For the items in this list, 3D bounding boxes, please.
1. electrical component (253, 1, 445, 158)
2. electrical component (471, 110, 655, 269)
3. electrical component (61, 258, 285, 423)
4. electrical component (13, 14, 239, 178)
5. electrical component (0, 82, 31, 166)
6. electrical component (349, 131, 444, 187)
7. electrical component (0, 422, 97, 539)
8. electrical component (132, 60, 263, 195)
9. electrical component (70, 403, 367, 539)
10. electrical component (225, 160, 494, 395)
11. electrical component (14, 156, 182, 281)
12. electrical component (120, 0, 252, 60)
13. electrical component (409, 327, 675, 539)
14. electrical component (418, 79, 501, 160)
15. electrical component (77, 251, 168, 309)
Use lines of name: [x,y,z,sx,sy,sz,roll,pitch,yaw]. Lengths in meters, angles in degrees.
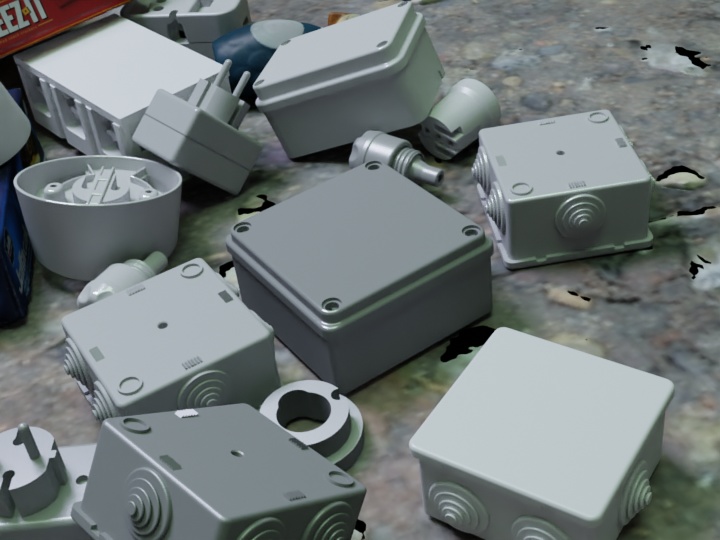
electrical component: [-0.008,-0.130,0.735,0.113,0.057,0.078,-12,33,27]
electrical component: [0.121,-0.051,0.645,0.100,0.048,0.099,-9,38,-1]
electrical component: [-0.098,0.046,0.558,0.100,0.048,0.100,-25,41,-22]
electrical component: [-0.168,-0.122,0.776,0.089,0.061,0.150,-32,44,-29]
electrical component: [-0.263,-0.091,0.672,0.099,0.064,0.099,-6,51,7]
electrical component: [0.025,-0.067,0.694,0.061,0.035,0.035,21,46,28]
electrical component: [-0.149,0.096,0.479,0.066,0.076,0.047,-6,38,2]
electrical component: [-0.097,-0.100,0.705,0.047,0.066,0.076,30,93,38]
electrical component: [-0.058,0.097,0.453,0.100,0.048,0.100,28,17,37]
electrical component: [0.000,0.000,0.593,0.109,0.056,0.109,-27,42,-23]
electrical component: [-0.159,-0.039,0.661,0.099,0.064,0.099,3,36,-2]
electrical component: [-0.135,-0.187,0.855,0.095,0.059,0.053,1,38,11]
electrical component: [0.082,0.081,0.481,0.100,0.048,0.099,18,44,29]
electrical component: [0.066,-0.101,0.727,0.040,0.040,0.046,26,54,36]
electrical component: [-0.133,0.010,0.622,0.035,0.035,0.061,13,40,24]
